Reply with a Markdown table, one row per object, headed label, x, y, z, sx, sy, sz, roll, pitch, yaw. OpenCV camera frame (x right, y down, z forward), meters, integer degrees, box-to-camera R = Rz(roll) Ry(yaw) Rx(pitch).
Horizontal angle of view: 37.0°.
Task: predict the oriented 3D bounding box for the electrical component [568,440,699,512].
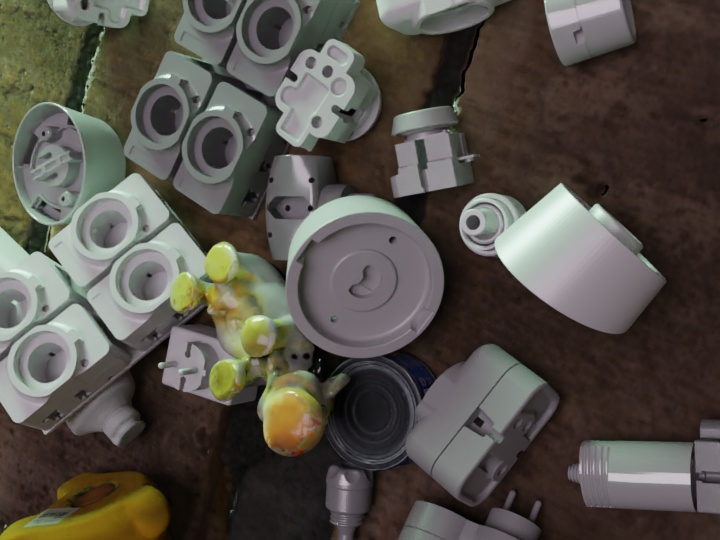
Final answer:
| label | x | y | z | sx | sy | sz | roll | pitch | yaw |
| --- | --- | --- | --- | --- | --- | --- | --- | --- | --- |
| electrical component | 0.174 | 0.131 | 0.689 | 0.081 | 0.043 | 0.043 | -3 | 88 | 27 |

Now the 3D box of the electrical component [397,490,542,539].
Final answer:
| label | x | y | z | sx | sy | sz | roll | pitch | yaw |
| --- | --- | --- | --- | --- | --- | --- | --- | --- | --- |
| electrical component | 0.098 | 0.185 | 0.724 | 0.138 | 0.052 | 0.073 | 18 | 67 | 23 |

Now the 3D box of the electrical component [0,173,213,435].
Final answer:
| label | x | y | z | sx | sy | sz | roll | pitch | yaw |
| --- | --- | --- | --- | --- | --- | --- | --- | --- | --- |
| electrical component | -0.210 | 0.025 | 0.835 | 0.186 | 0.060 | 0.105 | -39 | 72 | -3 |

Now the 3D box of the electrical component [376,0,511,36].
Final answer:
| label | x | y | z | sx | sy | sz | roll | pitch | yaw |
| --- | --- | --- | --- | --- | --- | --- | --- | --- | --- |
| electrical component | 0.059 | -0.200 | 0.741 | 0.095 | 0.054 | 0.059 | -15 | 83 | 26 |

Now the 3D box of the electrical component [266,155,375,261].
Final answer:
| label | x | y | z | sx | sy | sz | roll | pitch | yaw |
| --- | --- | --- | --- | --- | --- | --- | --- | --- | --- |
| electrical component | -0.026 | -0.045 | 0.790 | 0.079 | 0.043 | 0.077 | 2 | 92 | 23 |

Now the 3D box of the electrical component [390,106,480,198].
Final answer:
| label | x | y | z | sx | sy | sz | roll | pitch | yaw |
| --- | --- | --- | --- | --- | --- | --- | --- | --- | --- |
| electrical component | 0.049 | -0.083 | 0.752 | 0.066 | 0.048 | 0.055 | -9 | 93 | 27 |

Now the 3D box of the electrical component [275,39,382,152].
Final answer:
| label | x | y | z | sx | sy | sz | roll | pitch | yaw |
| --- | --- | --- | --- | --- | --- | --- | --- | --- | --- |
| electrical component | -0.019 | -0.124 | 0.779 | 0.058 | 0.057 | 0.078 | 39 | 107 | 21 |

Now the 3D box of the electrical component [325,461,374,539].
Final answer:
| label | x | y | z | sx | sy | sz | roll | pitch | yaw |
| --- | --- | --- | --- | --- | --- | --- | --- | --- | --- |
| electrical component | -0.009 | 0.173 | 0.786 | 0.035 | 0.035 | 0.061 | 6 | 95 | 27 |

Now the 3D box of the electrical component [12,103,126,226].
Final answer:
| label | x | y | z | sx | sy | sz | roll | pitch | yaw |
| --- | --- | --- | --- | --- | --- | --- | --- | --- | --- |
| electrical component | -0.244 | -0.085 | 0.888 | 0.099 | 0.064 | 0.099 | 0 | 90 | 27 |

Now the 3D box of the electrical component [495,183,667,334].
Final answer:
| label | x | y | z | sx | sy | sz | roll | pitch | yaw |
| --- | --- | --- | --- | --- | --- | --- | --- | --- | --- |
| electrical component | 0.141 | -0.006 | 0.676 | 0.064 | 0.099 | 0.099 | -47 | 71 | 13 |

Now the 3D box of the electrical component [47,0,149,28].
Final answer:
| label | x | y | z | sx | sy | sz | roll | pitch | yaw |
| --- | --- | --- | --- | --- | --- | --- | --- | --- | --- |
| electrical component | -0.219 | -0.227 | 0.873 | 0.057 | 0.078 | 0.058 | 17 | 99 | 47 |

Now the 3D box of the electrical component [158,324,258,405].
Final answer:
| label | x | y | z | sx | sy | sz | roll | pitch | yaw |
| --- | --- | --- | --- | --- | --- | --- | --- | --- | --- |
| electrical component | -0.122 | 0.073 | 0.819 | 0.066 | 0.077 | 0.047 | 14 | 96 | 26 |

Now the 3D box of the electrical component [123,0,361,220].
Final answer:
| label | x | y | z | sx | sy | sz | roll | pitch | yaw |
| --- | --- | --- | --- | --- | --- | --- | --- | --- | --- |
| electrical component | -0.095 | -0.146 | 0.815 | 0.105 | 0.060 | 0.186 | 33 | 104 | 23 |

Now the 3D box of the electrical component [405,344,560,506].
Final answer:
| label | x | y | z | sx | sy | sz | roll | pitch | yaw |
| --- | --- | --- | --- | --- | --- | --- | --- | --- | --- |
| electrical component | 0.079 | 0.100 | 0.718 | 0.059 | 0.054 | 0.095 | 38 | 88 | 33 |

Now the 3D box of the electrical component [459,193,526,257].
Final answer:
| label | x | y | z | sx | sy | sz | roll | pitch | yaw |
| --- | --- | --- | --- | --- | --- | --- | --- | --- | --- |
| electrical component | 0.087 | -0.030 | 0.722 | 0.043 | 0.062 | 0.043 | 0 | 89 | 26 |

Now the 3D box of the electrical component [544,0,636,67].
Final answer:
| label | x | y | z | sx | sy | sz | roll | pitch | yaw |
| --- | --- | --- | --- | --- | --- | --- | --- | --- | --- |
| electrical component | 0.150 | -0.165 | 0.696 | 0.047 | 0.055 | 0.055 | -12 | 85 | 23 |

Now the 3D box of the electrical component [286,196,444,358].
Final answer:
| label | x | y | z | sx | sy | sz | roll | pitch | yaw |
| --- | --- | --- | --- | --- | --- | --- | --- | --- | --- |
| electrical component | 0.000 | 0.000 | 0.750 | 0.108 | 0.060 | 0.108 | -3 | 113 | -7 |

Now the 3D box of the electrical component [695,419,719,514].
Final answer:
| label | x | y | z | sx | sy | sz | roll | pitch | yaw |
| --- | --- | --- | --- | --- | --- | --- | --- | --- | --- |
| electrical component | 0.239 | 0.125 | 0.656 | 0.055 | 0.048 | 0.066 | -3 | 88 | 34 |
